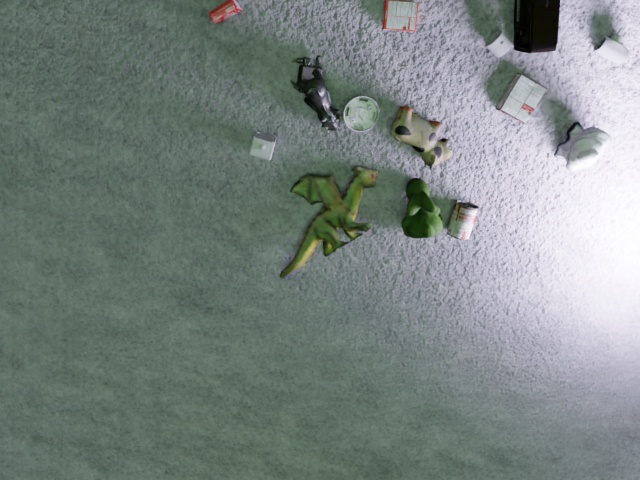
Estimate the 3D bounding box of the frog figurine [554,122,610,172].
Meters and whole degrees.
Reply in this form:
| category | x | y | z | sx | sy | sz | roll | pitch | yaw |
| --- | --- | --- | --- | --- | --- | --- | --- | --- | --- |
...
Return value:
| category | x | y | z | sx | sy | sz | roll | pitch | yaw |
| --- | --- | --- | --- | --- | --- | --- | --- | --- | --- |
| frog figurine | 0.741 | -0.248 | 1.426 | 0.136 | 0.162 | 0.121 | -40 | 108 | 12 |

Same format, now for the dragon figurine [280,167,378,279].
| category | x | y | z | sx | sy | sz | roll | pitch | yaw |
| --- | --- | --- | --- | --- | --- | --- | --- | --- | --- |
| dragon figurine | 0.005 | -0.076 | 1.512 | 0.409 | 0.122 | 0.243 | -29 | 90 | 6 |
